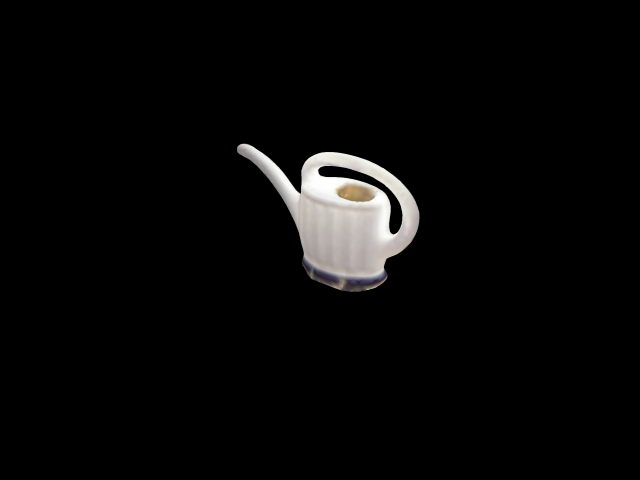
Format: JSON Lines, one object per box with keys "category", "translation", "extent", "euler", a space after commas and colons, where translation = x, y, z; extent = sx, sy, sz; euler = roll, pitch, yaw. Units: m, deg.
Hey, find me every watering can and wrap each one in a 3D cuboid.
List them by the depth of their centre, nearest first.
{"category": "watering can", "translation": [0.003, -0.043, 0.850], "extent": [0.349, 0.220, 0.105], "euler": [18, 31, 32]}
